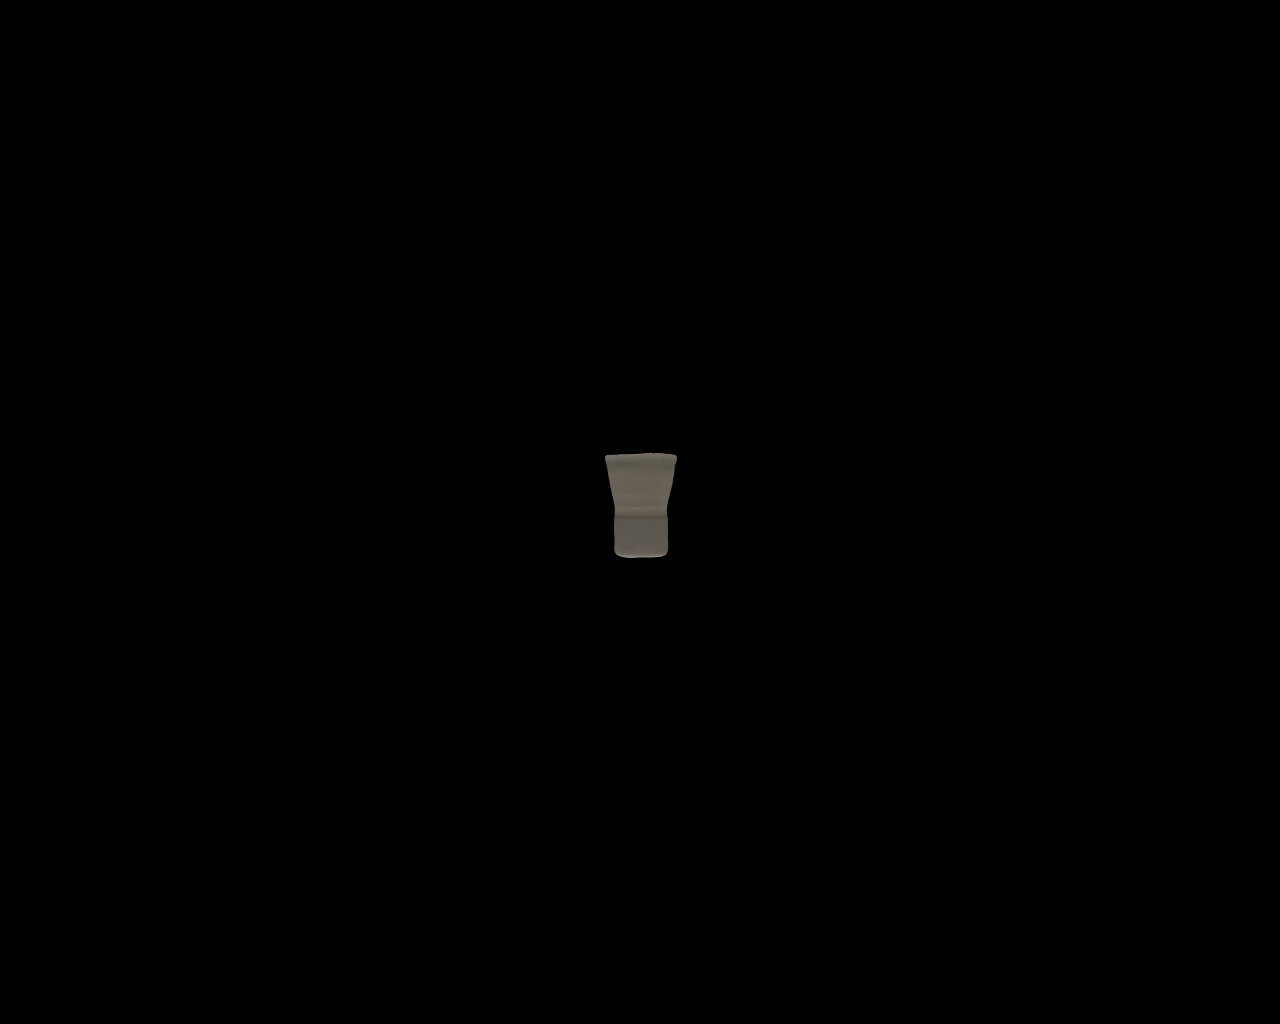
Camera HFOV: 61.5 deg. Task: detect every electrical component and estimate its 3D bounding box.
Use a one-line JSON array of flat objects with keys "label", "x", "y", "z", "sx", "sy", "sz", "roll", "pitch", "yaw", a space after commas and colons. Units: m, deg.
[{"label": "electrical component", "x": 0.001, "y": -0.003, "z": 0.650, "sx": 0.044, "sy": 0.065, "sz": 0.044, "roll": 0, "pitch": 2, "yaw": 0}]
